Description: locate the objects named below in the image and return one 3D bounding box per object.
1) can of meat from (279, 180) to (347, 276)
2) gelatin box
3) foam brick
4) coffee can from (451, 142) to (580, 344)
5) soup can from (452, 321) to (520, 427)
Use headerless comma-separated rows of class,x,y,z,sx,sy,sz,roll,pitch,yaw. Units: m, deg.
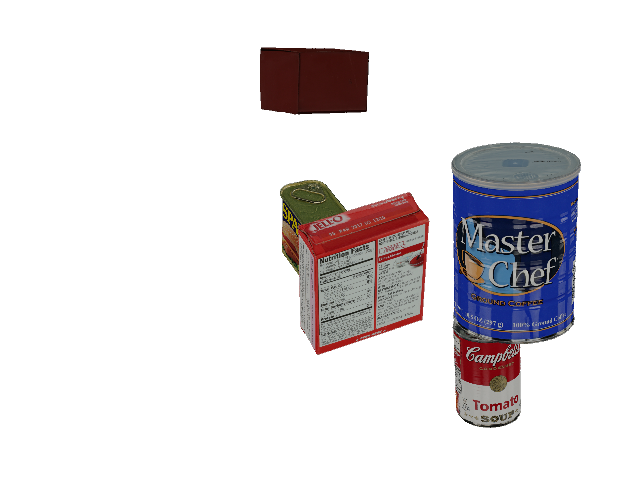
can of meat,-0.007,-0.007,1.218,0.057,0.084,0.102,-14,39,-20
gelatin box,0.025,0.020,0.636,0.073,0.089,0.030,-17,45,-16
foam brick,-0.005,-0.133,0.886,0.078,0.051,0.053,-7,16,-39
coffee can,0.161,0.000,0.885,0.103,0.140,0.103,-3,22,1
soup can,0.170,0.131,1.090,0.068,0.102,0.068,-4,22,2
